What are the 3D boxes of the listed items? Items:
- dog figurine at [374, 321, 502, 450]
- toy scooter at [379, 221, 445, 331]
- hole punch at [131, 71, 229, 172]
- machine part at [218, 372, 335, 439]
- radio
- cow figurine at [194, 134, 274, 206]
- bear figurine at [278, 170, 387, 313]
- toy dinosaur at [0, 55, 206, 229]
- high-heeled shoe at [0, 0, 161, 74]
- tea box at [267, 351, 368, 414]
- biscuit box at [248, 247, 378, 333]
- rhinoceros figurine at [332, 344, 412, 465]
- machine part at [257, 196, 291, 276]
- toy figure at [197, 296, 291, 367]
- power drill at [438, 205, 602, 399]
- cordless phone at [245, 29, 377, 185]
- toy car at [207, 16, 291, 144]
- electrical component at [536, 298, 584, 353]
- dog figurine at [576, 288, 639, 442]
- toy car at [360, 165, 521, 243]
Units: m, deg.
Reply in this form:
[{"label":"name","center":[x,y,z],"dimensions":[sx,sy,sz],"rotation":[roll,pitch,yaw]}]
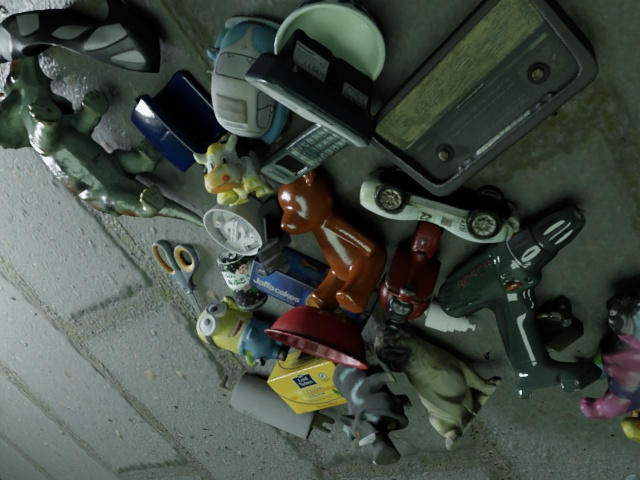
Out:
[{"label":"dog figurine","center":[0.173,0.226,0.876],"dimensions":[0.191,0.121,0.172],"rotation":[34,141,24]},{"label":"toy scooter","center":[0.121,0.062,0.736],"dimensions":[0.075,0.135,0.183],"rotation":[19,131,8]},{"label":"hole punch","center":[-0.206,-0.155,0.756],"dimensions":[0.142,0.092,0.116],"rotation":[44,134,-16]},{"label":"machine part","center":[-0.089,0.328,1.068],"dimensions":[0.243,0.079,0.079],"rotation":[19,130,9]},{"label":"radio","center":[0.170,-0.159,0.588],"dimensions":[0.131,0.073,0.229],"rotation":[41,131,-8]},{"label":"cow figurine","center":[-0.116,-0.099,0.706],"dimensions":[0.068,0.167,0.098],"rotation":[-20,88,4]},{"label":"bear figurine","center":[0.000,-0.005,0.747],"dimensions":[0.195,0.132,0.120],"rotation":[43,157,-18]},{"label":"toy dinosaur","center":[-0.352,-0.116,0.837],"dimensions":[0.192,0.131,0.404],"rotation":[-16,122,46]},{"label":"high-heeled shoe","center":[-0.333,-0.250,0.731],"dimensions":[0.249,0.086,0.145],"rotation":[-21,104,21]},{"label":"tea box","center":[-0.001,0.248,0.975],"dimensions":[0.170,0.068,0.098],"rotation":[-29,110,38]},{"label":"biscuit box","center":[-0.011,0.076,0.855],"dimensions":[0.203,0.059,0.062],"rotation":[25,131,6]},{"label":"rhinoceros figurine","center":[0.074,0.245,0.809],"dimensions":[0.112,0.190,0.073],"rotation":[-30,126,-2]},{"label":"machine part","center":[-0.066,-0.007,0.771],"dimensions":[0.039,0.139,0.084],"rotation":[-11,120,4]},{"label":"toy figure","center":[-0.140,0.174,0.976],"dimensions":[0.180,0.082,0.089],"rotation":[18,127,8]},{"label":"power drill","center":[0.271,0.089,0.685],"dimensions":[0.232,0.086,0.207],"rotation":[-34,83,45]},{"label":"cordless phone","center":[-0.038,-0.134,0.620],"dimensions":[0.146,0.089,0.184],"rotation":[25,146,-28]},{"label":"toy car","center":[-0.092,-0.187,0.669],"dimensions":[0.109,0.103,0.161],"rotation":[19,128,12]},{"label":"electrical component","center":[0.319,0.127,0.754],"dimensions":[0.078,0.045,0.102],"rotation":[37,131,-3]},{"label":"dog figurine","center":[0.434,0.151,0.682],"dimensions":[0.192,0.108,0.219],"rotation":[24,128,7]},{"label":"toy car","center":[0.151,-0.045,0.682],"dimensions":[0.202,0.073,0.056],"rotation":[17,126,12]}]
